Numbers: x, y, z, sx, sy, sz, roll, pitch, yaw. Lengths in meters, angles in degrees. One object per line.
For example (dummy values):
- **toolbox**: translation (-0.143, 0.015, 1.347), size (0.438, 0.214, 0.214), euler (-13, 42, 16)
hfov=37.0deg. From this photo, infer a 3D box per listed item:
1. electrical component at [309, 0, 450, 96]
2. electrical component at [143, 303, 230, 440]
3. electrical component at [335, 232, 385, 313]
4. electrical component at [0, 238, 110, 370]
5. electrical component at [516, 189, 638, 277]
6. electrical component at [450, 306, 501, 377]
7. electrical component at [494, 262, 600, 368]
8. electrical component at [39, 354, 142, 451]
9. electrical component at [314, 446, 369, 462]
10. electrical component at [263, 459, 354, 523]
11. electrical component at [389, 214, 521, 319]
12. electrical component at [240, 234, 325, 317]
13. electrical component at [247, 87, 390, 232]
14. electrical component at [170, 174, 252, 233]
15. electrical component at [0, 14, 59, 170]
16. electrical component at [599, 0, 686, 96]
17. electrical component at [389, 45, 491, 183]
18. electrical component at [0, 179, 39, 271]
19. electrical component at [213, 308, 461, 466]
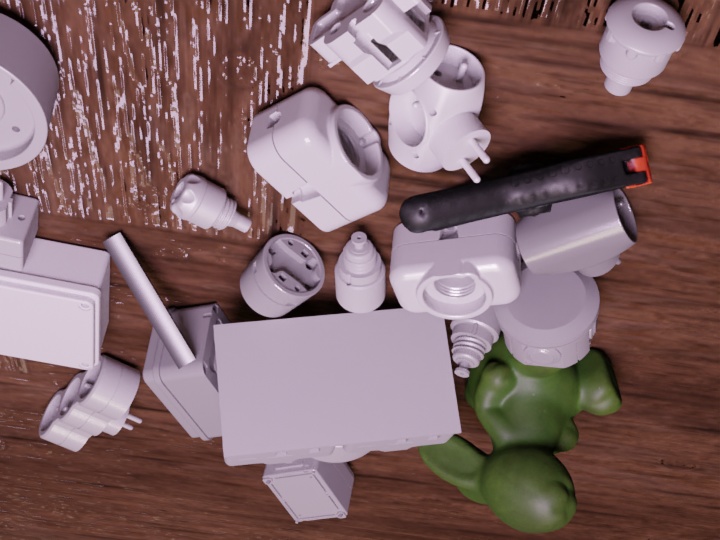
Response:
- **electrical component**: translation (0.017, -0.144, 0.653), size (0.078, 0.058, 0.057), euler (-27, 127, 34)
- **electrical component**: translation (-0.138, 0.091, 0.952), size (0.057, 0.078, 0.113), euler (-9, 139, 16)
- **electrical component**: translation (0.000, 0.000, 0.847), size (0.040, 0.040, 0.078), euler (3, 141, 4)
- **electrical component**: translation (-0.270, 0.026, 0.906), size (0.109, 0.056, 0.108), euler (11, 141, -6)
- **electrical component**: translation (0.168, -0.020, 0.796), size (0.077, 0.043, 0.079), euler (-20, 143, 28)
- **electrical component**: translation (0.093, 0.050, 0.871), size (0.040, 0.078, 0.040), euler (16, 152, 9)
- **electrical component**: translation (0.146, 0.034, 0.838), size (0.080, 0.080, 0.051), euler (-3, 145, 12)
- **electrical component**: translation (-0.249, 0.137, 1.044), size (0.074, 0.052, 0.138), euler (29, 136, -26)
- **electrical component**: translation (-0.022, 0.117, 0.947), size (0.108, 0.108, 0.060), euler (7, 148, -1)
- **electrical component**: translation (-0.054, 0.204, 1.099), size (0.062, 0.061, 0.096), euler (-12, 130, 22)
- **electrical component**: translation (0.073, -0.002, 0.819), size (0.095, 0.059, 0.053), euler (-6, 140, 16)
- **electrical component**: translation (-0.063, 0.006, 0.854), size (0.055, 0.055, 0.047), euler (25, 142, -22)
- **electrical component**: translation (-0.024, -0.077, 0.744), size (0.059, 0.053, 0.095), euler (-22, 133, 31)
- **electrical component**: translation (-0.110, -0.046, 0.811), size (0.061, 0.035, 0.035), euler (27, 137, -27)
- **electrical component**: translation (-0.253, -0.125, 0.712), size (0.108, 0.060, 0.108), euler (4, 141, 3)
- **electrical component**: translation (0.167, -0.132, 0.656), size (0.048, 0.048, 0.062), euler (8, 149, -2)
- **electrical component**: translation (0.058, -0.091, 0.698), size (0.044, 0.079, 0.077), euler (-20, 151, -28)
- **electrical component**: translation (-0.286, -0.045, 0.827), size (0.066, 0.047, 0.076), euler (13, 141, -8)
- **electrical component**: translation (-0.021, 0.095, 0.877), size (0.186, 0.105, 0.060), euler (-5, 161, -8)
